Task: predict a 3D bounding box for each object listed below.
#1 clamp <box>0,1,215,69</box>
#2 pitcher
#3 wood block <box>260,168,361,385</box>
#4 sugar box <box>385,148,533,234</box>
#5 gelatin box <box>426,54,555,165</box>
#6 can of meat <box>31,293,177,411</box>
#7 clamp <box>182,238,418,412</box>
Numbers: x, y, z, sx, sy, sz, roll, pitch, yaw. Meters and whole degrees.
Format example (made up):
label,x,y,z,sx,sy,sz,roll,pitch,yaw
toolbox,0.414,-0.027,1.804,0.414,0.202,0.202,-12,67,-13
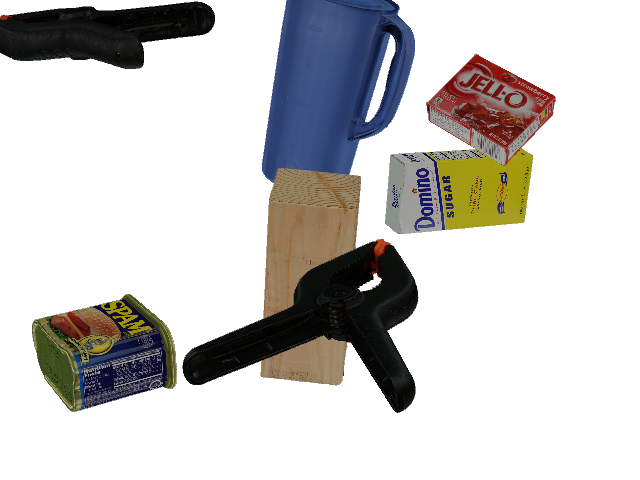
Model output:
label,x,y,z,sx,sy,sz,roll,pitch,yaw
clamp,-0.167,-0.157,0.798,0.172,0.039,0.120,11,22,29
pitcher,0.012,-0.177,1.269,0.145,0.243,0.149,7,23,-13
wood block,-0.011,0.038,1.126,0.090,0.206,0.090,6,25,3
sugar box,0.169,-0.062,1.303,0.176,0.093,0.048,-7,24,-22
gelatin box,0.151,-0.118,0.948,0.089,0.073,0.030,35,-22,26
can of meat,-0.175,0.089,0.856,0.083,0.057,0.102,-13,24,-29
clamp,0.004,0.055,0.778,0.165,0.036,0.209,2,26,16
